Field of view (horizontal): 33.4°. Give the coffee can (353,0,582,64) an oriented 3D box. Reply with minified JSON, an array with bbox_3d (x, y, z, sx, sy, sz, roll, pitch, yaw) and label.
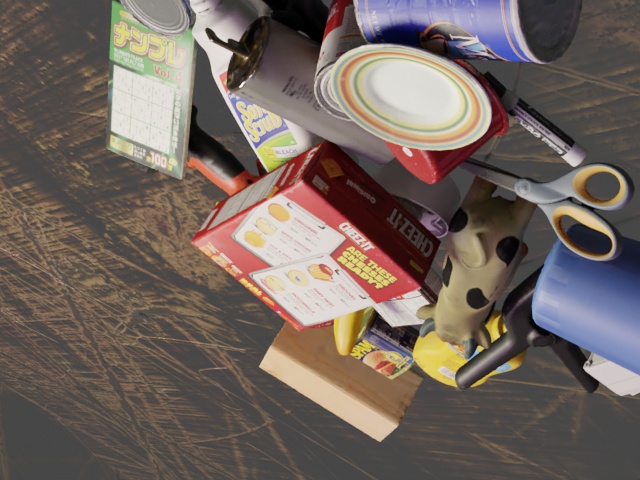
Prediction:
[{"bbox_3d":[0.111,-0.186,0.800,0.141,0.102,0.102,10,145,37],"label":"coffee can"}]

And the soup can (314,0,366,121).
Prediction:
[{"bbox_3d":[0.034,-0.158,0.907,0.068,0.102,0.068,6,139,5],"label":"soup can"}]

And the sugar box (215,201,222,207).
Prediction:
[{"bbox_3d":[-0.042,0.000,1.310,0.176,0.048,0.093,10,165,32],"label":"sugar box"}]

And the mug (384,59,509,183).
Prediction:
[{"bbox_3d":[0.096,-0.112,0.935,0.117,0.081,0.093,48,170,11],"label":"mug"}]

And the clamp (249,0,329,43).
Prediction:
[{"bbox_3d":[-0.020,-0.212,0.963,0.120,0.039,0.171,6,151,35],"label":"clamp"}]

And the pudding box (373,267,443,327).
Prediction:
[{"bbox_3d":[0.102,0.062,1.292,0.090,0.039,0.114,45,152,-22],"label":"pudding box"}]

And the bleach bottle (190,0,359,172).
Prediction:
[{"bbox_3d":[-0.060,-0.152,1.082,0.103,0.068,0.250,2,138,44],"label":"bleach bottle"}]

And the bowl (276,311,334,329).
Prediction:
[{"bbox_3d":[-0.023,0.068,1.413,0.162,0.055,0.162,25,152,14],"label":"bowl"}]

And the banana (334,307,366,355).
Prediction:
[{"bbox_3d":[0.055,0.047,1.246,0.037,0.070,0.198,7,130,-30],"label":"banana"}]

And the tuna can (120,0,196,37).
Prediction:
[{"bbox_3d":[-0.158,-0.244,1.058,0.086,0.033,0.086,25,152,14],"label":"tuna can"}]

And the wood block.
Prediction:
[{"bbox_3d":[0.030,0.186,1.516,0.206,0.090,0.091,32,153,2],"label":"wood block"}]

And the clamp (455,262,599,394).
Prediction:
[{"bbox_3d":[0.250,0.101,1.163,0.164,0.036,0.210,6,134,-7],"label":"clamp"}]

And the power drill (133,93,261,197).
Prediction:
[{"bbox_3d":[-0.141,-0.082,1.243,0.187,0.057,0.185,44,151,5],"label":"power drill"}]

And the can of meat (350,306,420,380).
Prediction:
[{"bbox_3d":[0.084,0.135,1.412,0.084,0.057,0.102,32,154,-5],"label":"can of meat"}]

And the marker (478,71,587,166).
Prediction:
[{"bbox_3d":[0.185,-0.108,0.942,0.121,0.020,0.020,37,153,-8],"label":"marker"}]

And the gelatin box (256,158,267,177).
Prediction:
[{"bbox_3d":[-0.025,-0.063,1.225,0.089,0.030,0.073,21,149,22],"label":"gelatin box"}]

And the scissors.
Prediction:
[{"bbox_3d":[0.207,-0.060,0.989,0.202,0.016,0.096,44,119,29],"label":"scissors"}]

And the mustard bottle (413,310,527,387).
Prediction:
[{"bbox_3d":[0.192,0.126,1.278,0.096,0.058,0.192,29,154,-10],"label":"mustard bottle"}]

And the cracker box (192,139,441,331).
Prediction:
[{"bbox_3d":[-0.007,0.001,1.096,0.164,0.072,0.214,41,144,-18],"label":"cracker box"}]

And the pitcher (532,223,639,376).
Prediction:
[{"bbox_3d":[0.331,0.076,0.996,0.243,0.144,0.149,24,140,24],"label":"pitcher"}]
